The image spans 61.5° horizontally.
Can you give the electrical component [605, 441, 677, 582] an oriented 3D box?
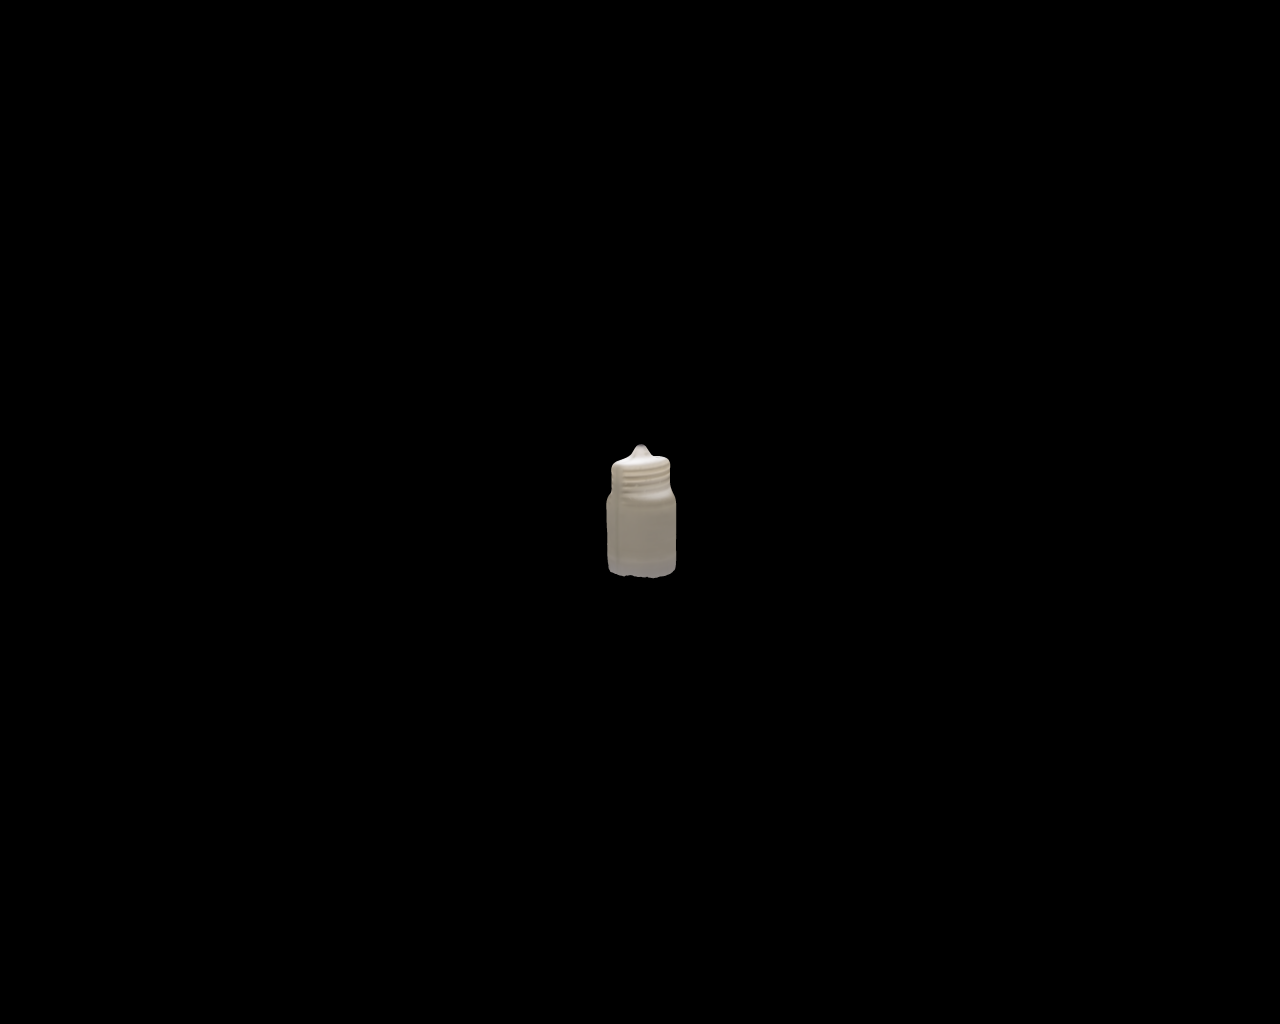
[{"bbox_3d":[0.001,-0.003,0.650,0.043,0.080,0.043,0,12,0],"label":"electrical component"}]
